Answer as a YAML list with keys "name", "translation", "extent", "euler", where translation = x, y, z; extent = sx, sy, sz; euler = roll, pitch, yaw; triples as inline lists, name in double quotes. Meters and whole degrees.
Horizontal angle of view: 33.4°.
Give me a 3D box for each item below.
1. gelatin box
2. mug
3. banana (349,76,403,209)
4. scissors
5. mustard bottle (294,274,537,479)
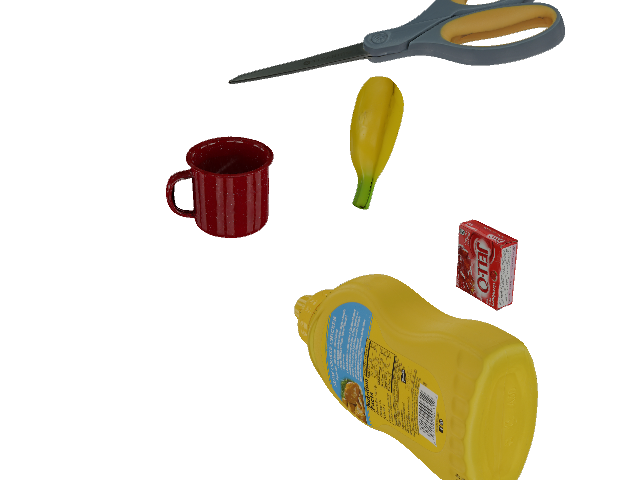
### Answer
- name: "gelatin box"
  translation: [0.198, 0.028, 1.278]
  extent: [0.030, 0.089, 0.073]
  euler: [-18, 32, -31]
- name: "mug"
  translation: [-0.108, -0.054, 1.149]
  extent: [0.117, 0.081, 0.093]
  euler: [-10, 33, -18]
- name: "banana"
  translation: [0.041, -0.096, 0.846]
  extent: [0.037, 0.070, 0.197]
  euler: [24, 26, -5]
- name: "scissors"
  translation: [0.048, -0.131, 0.653]
  extent: [0.202, 0.096, 0.016]
  euler: [0, -44, 21]
- name: "mustard bottle"
  translation: [0.045, 0.074, 0.654]
  extent: [0.058, 0.096, 0.192]
  euler: [-17, 27, -32]
